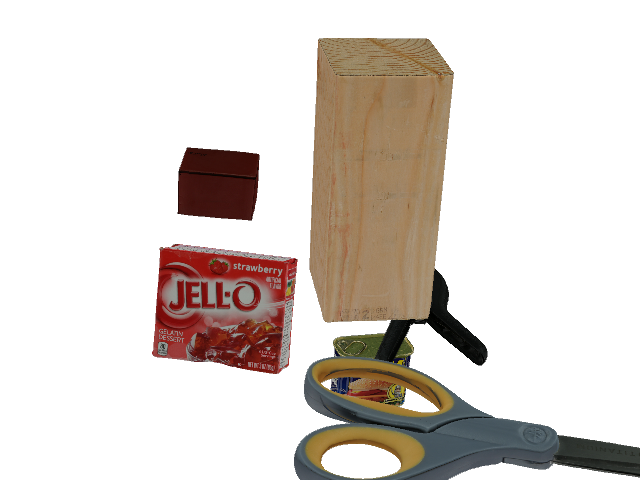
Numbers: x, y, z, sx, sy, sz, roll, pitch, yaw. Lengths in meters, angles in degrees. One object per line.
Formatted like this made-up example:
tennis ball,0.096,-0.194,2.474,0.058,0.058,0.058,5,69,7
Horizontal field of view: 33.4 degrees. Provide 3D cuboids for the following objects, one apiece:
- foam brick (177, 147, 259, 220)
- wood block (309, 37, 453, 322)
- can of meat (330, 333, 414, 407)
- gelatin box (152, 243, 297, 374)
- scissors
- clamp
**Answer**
foam brick,-0.102,-0.058,1.079,0.078,0.051,0.053,5,32,1
wood block,0.044,-0.047,0.842,0.090,0.206,0.091,-1,28,-8
can of meat,0.064,0.171,1.377,0.102,0.084,0.057,-3,25,-18
gelatin box,-0.063,0.043,0.694,0.089,0.073,0.030,7,6,14
scissors,0.077,0.095,0.449,0.202,0.016,0.096,16,34,23
clamp,0.118,0.079,1.176,0.120,0.171,0.039,5,-43,-5
